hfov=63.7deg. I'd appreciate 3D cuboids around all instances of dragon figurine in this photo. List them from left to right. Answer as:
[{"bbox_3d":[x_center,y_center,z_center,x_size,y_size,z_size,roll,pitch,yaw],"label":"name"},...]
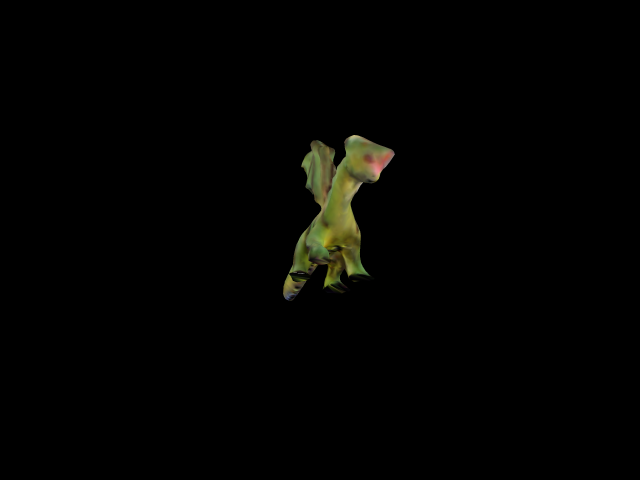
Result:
[{"bbox_3d":[0.003,-0.043,0.850,0.122,0.246,0.405,8,-18,-23],"label":"dragon figurine"}]
